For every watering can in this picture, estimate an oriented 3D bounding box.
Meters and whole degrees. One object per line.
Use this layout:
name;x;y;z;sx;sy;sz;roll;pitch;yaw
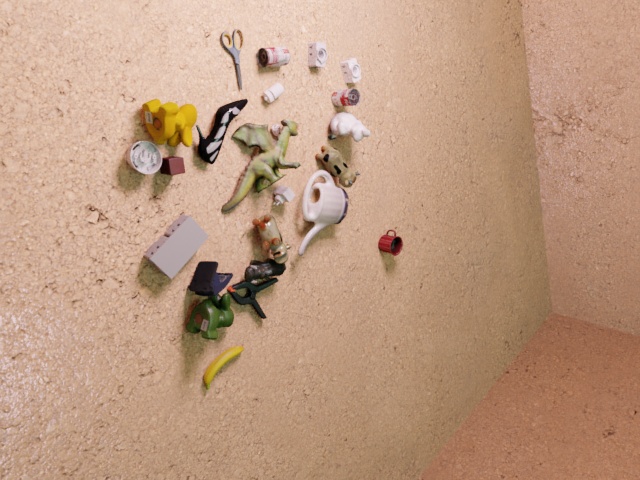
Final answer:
watering can;0.006;-0.104;2.072;0.224;0.104;0.347;7;93;-44

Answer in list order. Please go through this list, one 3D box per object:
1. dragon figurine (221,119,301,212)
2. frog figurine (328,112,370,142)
dragon figurine;-0.227;-0.300;1.847;0.414;0.122;0.241;-34;101;-18
frog figurine;0.122;-0.456;2.078;0.138;0.160;0.122;-8;103;-41
